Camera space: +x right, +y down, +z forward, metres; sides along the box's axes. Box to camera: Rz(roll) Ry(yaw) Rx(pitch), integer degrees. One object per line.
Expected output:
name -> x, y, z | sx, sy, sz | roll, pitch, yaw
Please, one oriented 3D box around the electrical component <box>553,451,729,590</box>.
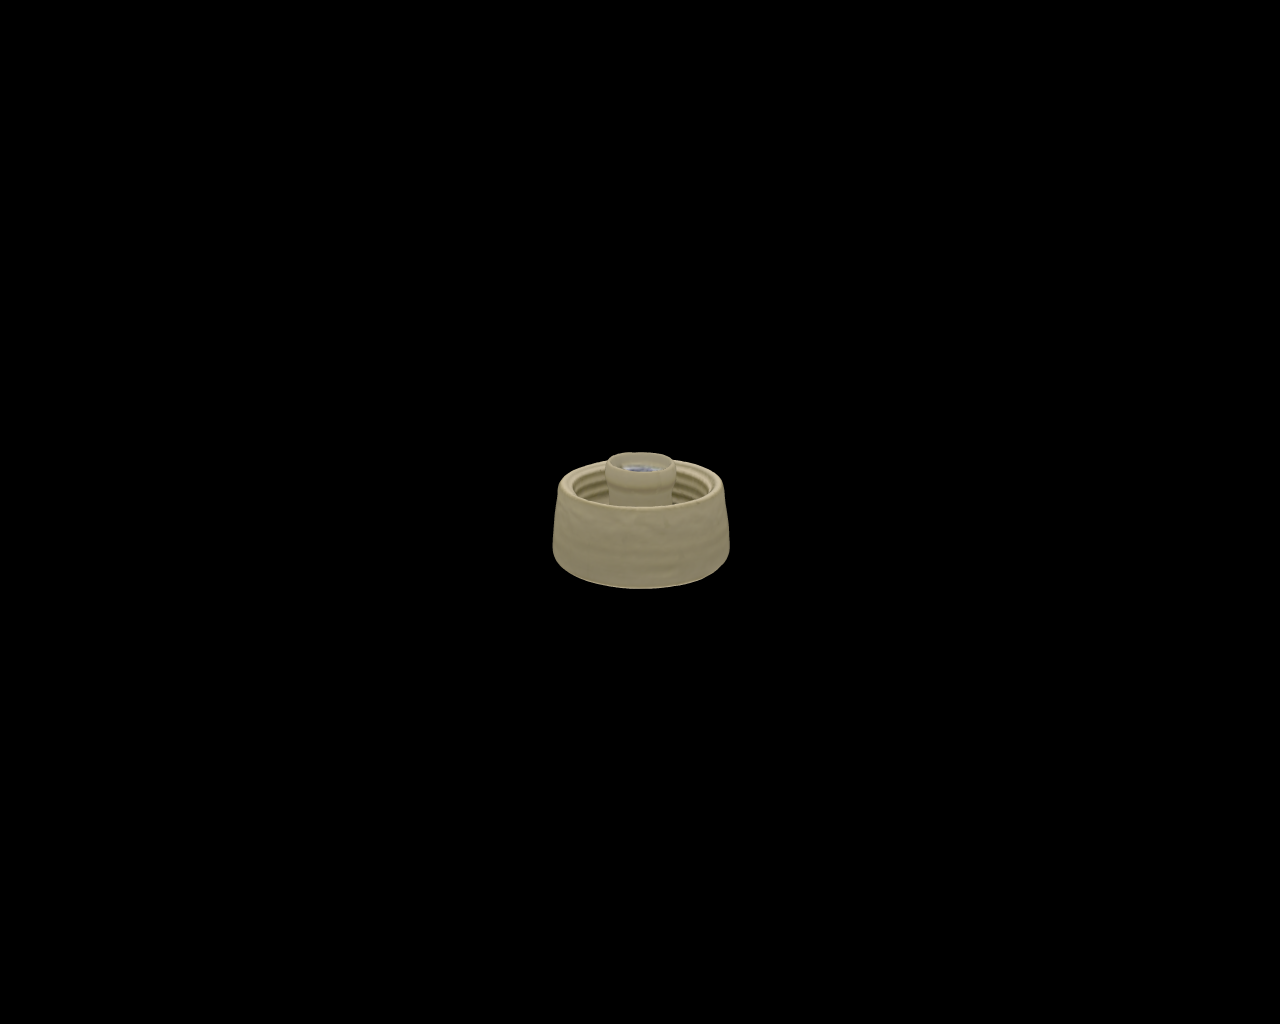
electrical component -> 0.001, -0.003, 0.650 | 0.108, 0.060, 0.108 | 0, 20, 0
